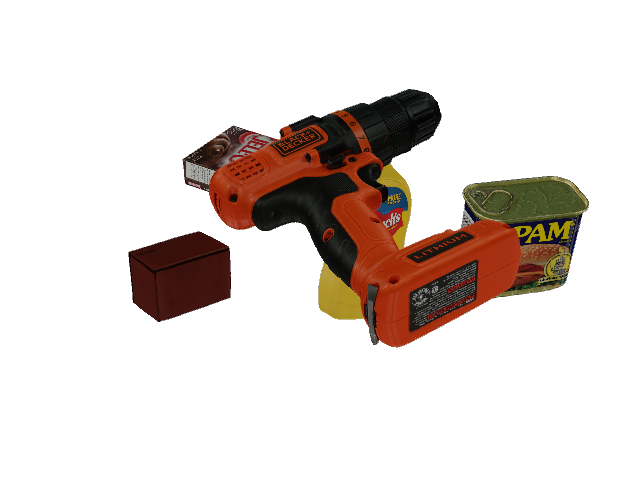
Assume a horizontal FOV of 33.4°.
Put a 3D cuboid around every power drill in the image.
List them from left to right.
[{"bbox_3d":[0.044,-0.024,0.705,0.184,0.057,0.188,-27,45,-20],"label":"power drill"}]

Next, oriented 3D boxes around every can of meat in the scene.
[{"bbox_3d":[0.167,-0.002,0.904,0.102,0.084,0.057,-6,36,-14],"label":"can of meat"}]

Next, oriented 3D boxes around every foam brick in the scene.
[{"bbox_3d":[-0.127,0.031,0.964,0.078,0.051,0.053,-18,28,-31],"label":"foam brick"}]

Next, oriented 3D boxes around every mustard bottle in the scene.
[{"bbox_3d":[0.047,-0.019,1.085,0.096,0.192,0.058,-7,17,-27],"label":"mustard bottle"}]

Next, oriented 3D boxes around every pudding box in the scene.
[{"bbox_3d":[-0.098,-0.093,1.287,0.090,0.039,0.113,18,38,24],"label":"pudding box"}]
